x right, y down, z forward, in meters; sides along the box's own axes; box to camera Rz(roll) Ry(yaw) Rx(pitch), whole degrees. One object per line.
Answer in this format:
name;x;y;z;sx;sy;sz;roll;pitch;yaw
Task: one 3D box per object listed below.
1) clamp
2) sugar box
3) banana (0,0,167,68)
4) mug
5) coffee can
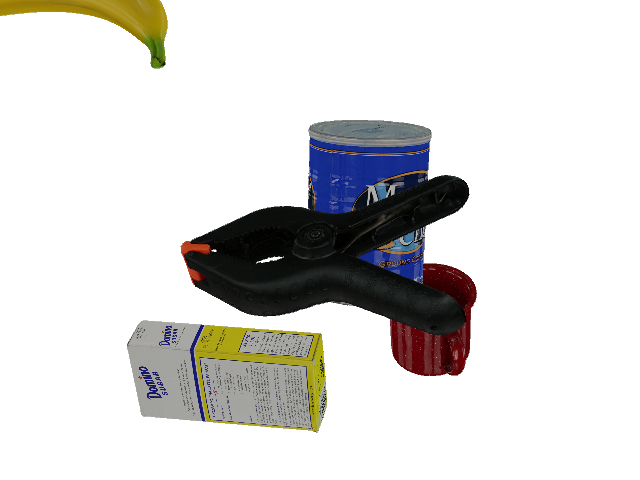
clamp;0.005;0.015;0.601;0.171;0.039;0.120;-11;33;7
sugar box;-0.085;0.126;0.995;0.176;0.093;0.048;5;35;13
banana;-0.193;-0.184;0.818;0.198;0.069;0.037;16;-38;19
mug;0.116;0.089;1.077;0.093;0.081;0.117;-17;38;-15
coffee can;0.039;-0.026;0.906;0.103;0.140;0.103;1;15;-1
